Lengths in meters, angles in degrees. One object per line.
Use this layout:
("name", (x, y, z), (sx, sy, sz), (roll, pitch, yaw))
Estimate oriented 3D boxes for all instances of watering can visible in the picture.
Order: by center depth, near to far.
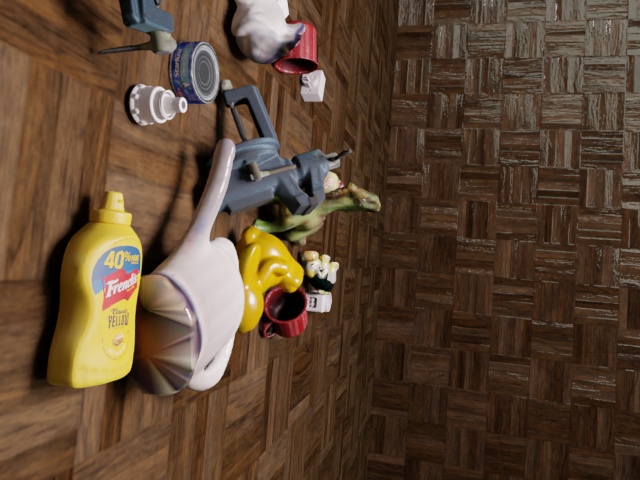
("watering can", (-0.163, 0.048, 0.670), (0.227, 0.104, 0.344), (-40, 134, -70))

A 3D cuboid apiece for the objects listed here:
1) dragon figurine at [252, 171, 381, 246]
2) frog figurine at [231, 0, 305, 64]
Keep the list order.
("dragon figurine", (0.003, -0.053, 1.047), (0.405, 0.242, 0.124), (43, 47, -69))
("frog figurine", (-0.108, -0.380, 0.860), (0.158, 0.121, 0.140), (45, 48, -22))
